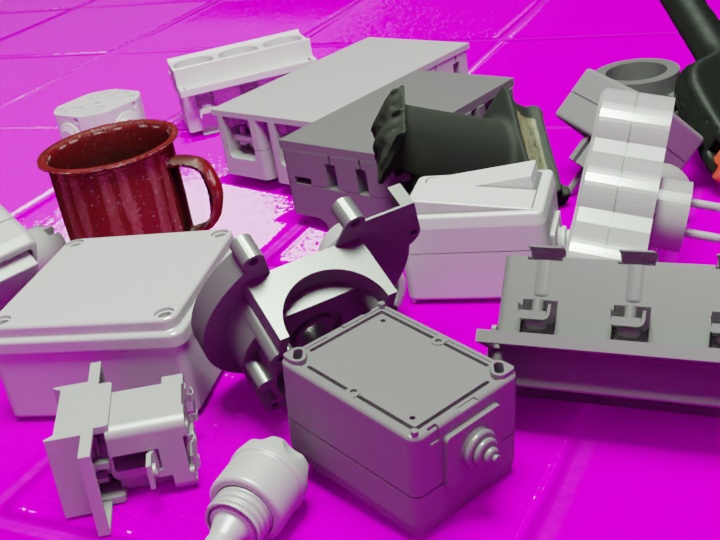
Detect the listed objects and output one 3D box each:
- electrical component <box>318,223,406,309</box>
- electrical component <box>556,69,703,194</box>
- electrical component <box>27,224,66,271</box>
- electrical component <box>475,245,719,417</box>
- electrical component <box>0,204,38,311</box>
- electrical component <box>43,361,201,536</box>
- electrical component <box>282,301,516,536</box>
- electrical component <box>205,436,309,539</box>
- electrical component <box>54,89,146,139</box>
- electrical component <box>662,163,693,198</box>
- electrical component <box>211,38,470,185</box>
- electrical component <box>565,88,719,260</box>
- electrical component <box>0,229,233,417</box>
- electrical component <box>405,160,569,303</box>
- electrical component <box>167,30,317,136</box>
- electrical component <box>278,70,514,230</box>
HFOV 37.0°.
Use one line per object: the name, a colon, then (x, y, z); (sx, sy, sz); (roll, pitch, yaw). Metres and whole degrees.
electrical component: (0.000, 0.000, 0.605); (0.045, 0.045, 0.055); (-11, 25, -2)
electrical component: (0.160, -0.077, 0.691); (0.075, 0.047, 0.083); (-55, 32, 9)
electrical component: (-0.221, -0.007, 0.708); (0.040, 0.040, 0.046); (9, 26, 34)
electrical component: (0.122, 0.027, 0.470); (0.121, 0.063, 0.079); (3, -12, 26)
electrical component: (-0.224, 0.014, 0.619); (0.061, 0.096, 0.062); (40, 49, 23)
electrical component: (-0.106, 0.077, 0.491); (0.064, 0.042, 0.081); (-9, 26, -6)
electrical component: (0.021, 0.066, 0.453); (0.062, 0.061, 0.096); (-27, 37, -35)
electrical component: (-0.046, 0.097, 0.437); (0.035, 0.035, 0.061); (3, 31, 26)
electrical component: (-0.218, -0.119, 0.919); (0.080, 0.051, 0.080); (-8, 26, 4)
electrical component: (0.164, -0.038, 0.629); (0.065, 0.044, 0.044); (-25, 29, -37)
electrical component: (-0.008, -0.123, 0.840); (0.105, 0.060, 0.186); (14, 34, 39)
electrical component: (0.150, -0.030, 0.555); (0.074, 0.052, 0.138); (11, 61, 13)
electrical component: (-0.125, 0.027, 0.582); (0.109, 0.056, 0.108); (-3, 27, 14)
electrical component: (0.075, -0.023, 0.606); (0.096, 0.061, 0.061); (-2, 27, 17)
electrical component: (-0.103, -0.167, 0.960); (0.121, 0.063, 0.078); (-16, 26, -11)
electrical component: (0.031, -0.082, 0.741); (0.089, 0.061, 0.150); (14, 35, 39)
